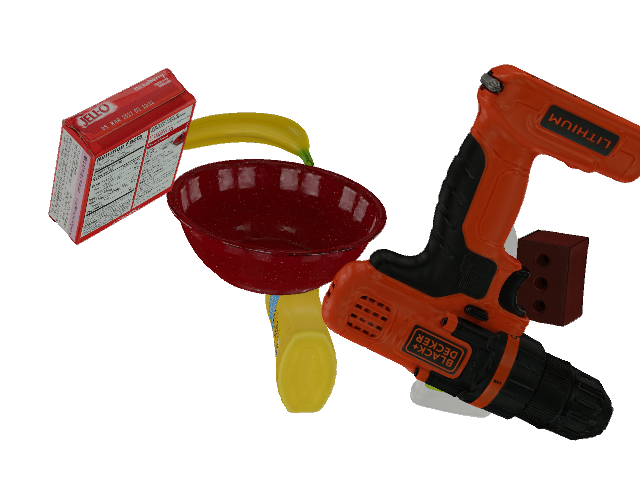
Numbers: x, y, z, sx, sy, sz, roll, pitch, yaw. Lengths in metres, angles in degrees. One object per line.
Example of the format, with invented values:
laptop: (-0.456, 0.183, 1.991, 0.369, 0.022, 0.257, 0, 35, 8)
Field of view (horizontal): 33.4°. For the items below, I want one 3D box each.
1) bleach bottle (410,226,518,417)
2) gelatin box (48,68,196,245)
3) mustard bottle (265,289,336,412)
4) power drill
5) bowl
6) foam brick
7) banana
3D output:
bleach bottle: (0.169, 0.071, 1.224, 0.103, 0.251, 0.068, 10, 15, 16)
gelatin box: (-0.112, -0.047, 0.598, 0.073, 0.030, 0.089, -35, -17, -34)
mustard bottle: (-0.024, 0.085, 1.093, 0.058, 0.096, 0.191, -1, 28, -7)
power drill: (0.117, 0.009, 0.609, 0.184, 0.188, 0.057, 25, 12, -7)
bowl: (-0.034, -0.005, 0.791, 0.162, 0.055, 0.162, 6, 26, -3)
foam brick: (0.213, 0.034, 0.990, 0.053, 0.078, 0.051, 10, 17, 32)
banana: (-0.096, -0.130, 1.305, 0.198, 0.037, 0.069, 7, 40, 15)
